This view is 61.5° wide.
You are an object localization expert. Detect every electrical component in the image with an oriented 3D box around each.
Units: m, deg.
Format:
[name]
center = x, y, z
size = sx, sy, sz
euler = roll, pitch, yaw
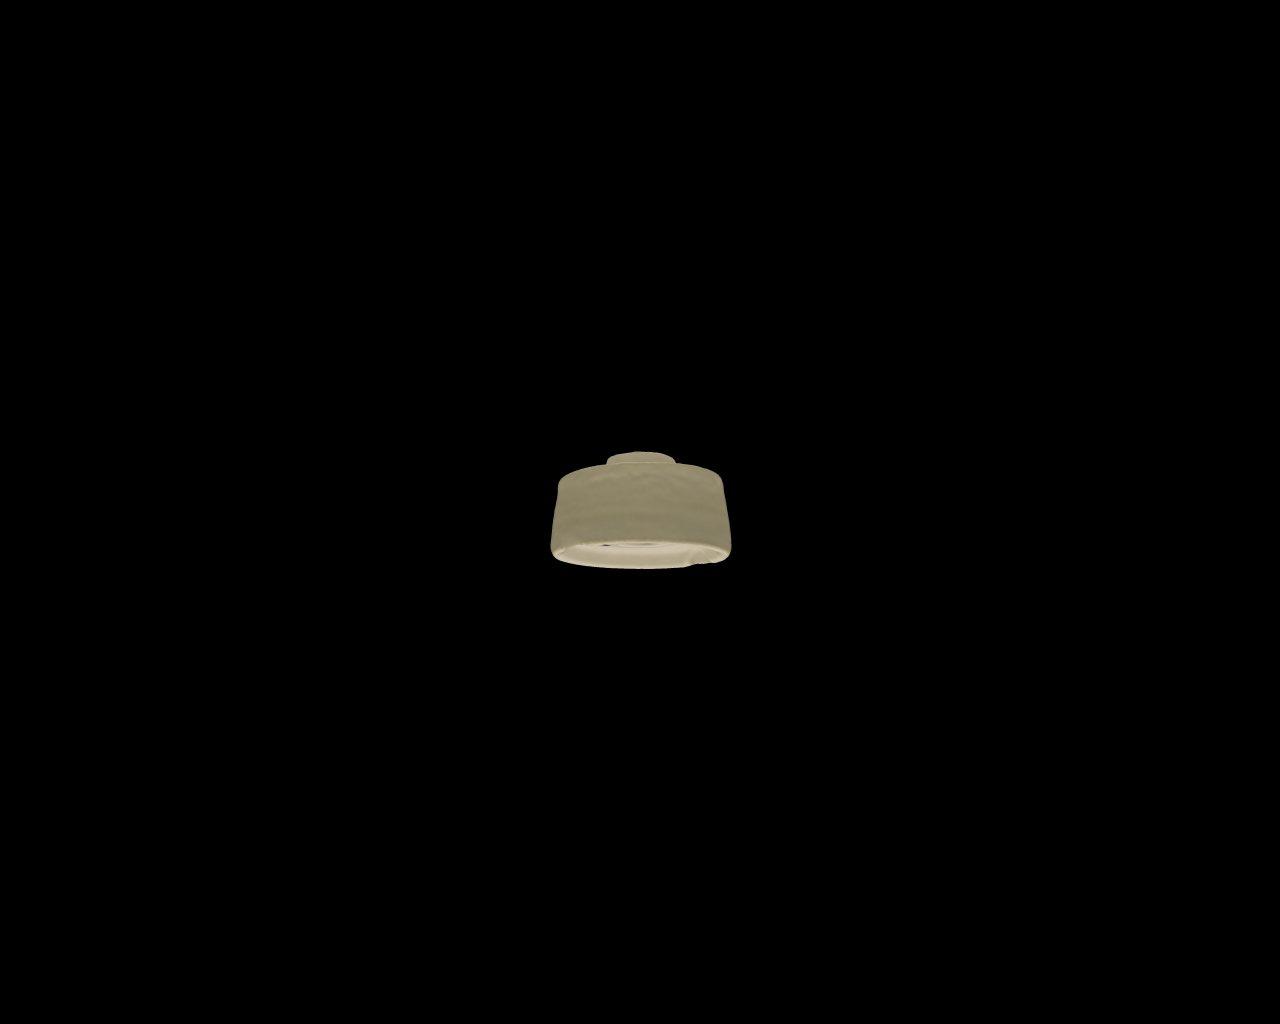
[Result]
[electrical component]
center = 0.001, -0.003, 0.650
size = 0.108, 0.060, 0.108
euler = 0, -11, 0
